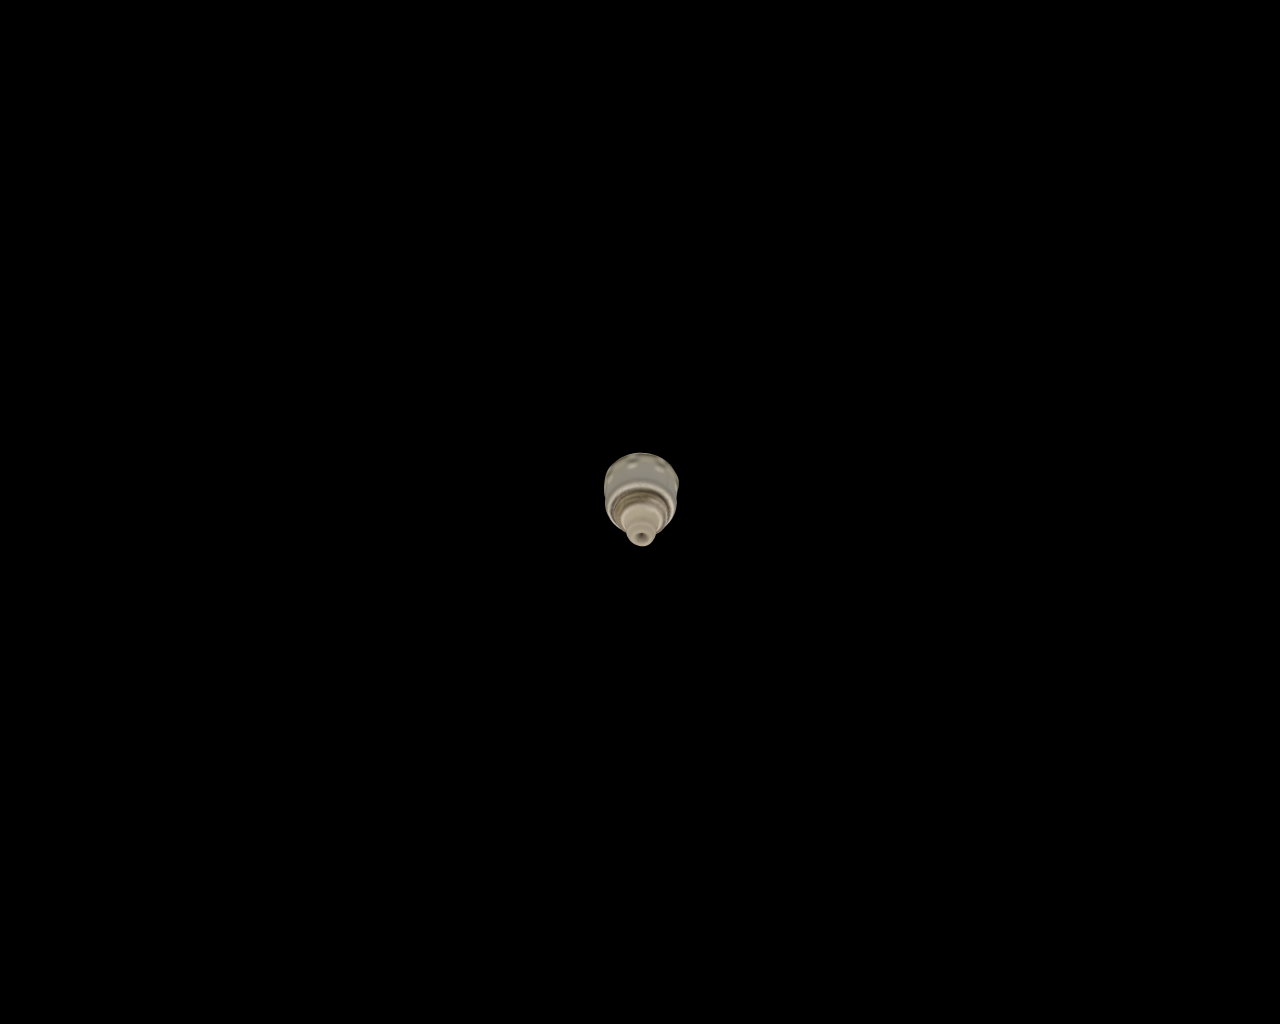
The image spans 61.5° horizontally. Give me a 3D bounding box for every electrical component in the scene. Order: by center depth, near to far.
[{"bbox_3d":[0.001,-0.003,0.650,0.048,0.048,0.062,0,37,0],"label":"electrical component"}]
